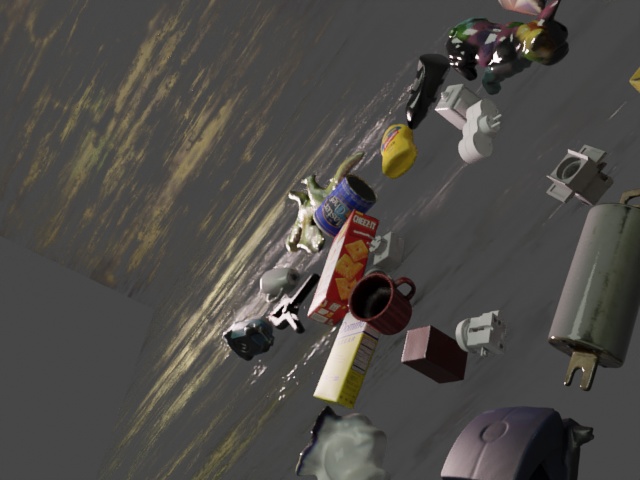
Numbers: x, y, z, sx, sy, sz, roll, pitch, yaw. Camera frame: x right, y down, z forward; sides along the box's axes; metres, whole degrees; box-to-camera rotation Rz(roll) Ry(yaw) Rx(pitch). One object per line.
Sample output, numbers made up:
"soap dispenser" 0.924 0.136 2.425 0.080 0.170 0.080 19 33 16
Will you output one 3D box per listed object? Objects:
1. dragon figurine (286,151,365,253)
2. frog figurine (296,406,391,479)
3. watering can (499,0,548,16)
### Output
"dragon figurine" 0.005 -0.076 1.503 0.404 0.122 0.247 -35 47 51
"frog figurine" 0.057 0.343 0.765 0.161 0.120 0.138 30 78 35
"watering can" 0.467 -0.595 1.107 0.222 0.103 0.354 -53 17 16
